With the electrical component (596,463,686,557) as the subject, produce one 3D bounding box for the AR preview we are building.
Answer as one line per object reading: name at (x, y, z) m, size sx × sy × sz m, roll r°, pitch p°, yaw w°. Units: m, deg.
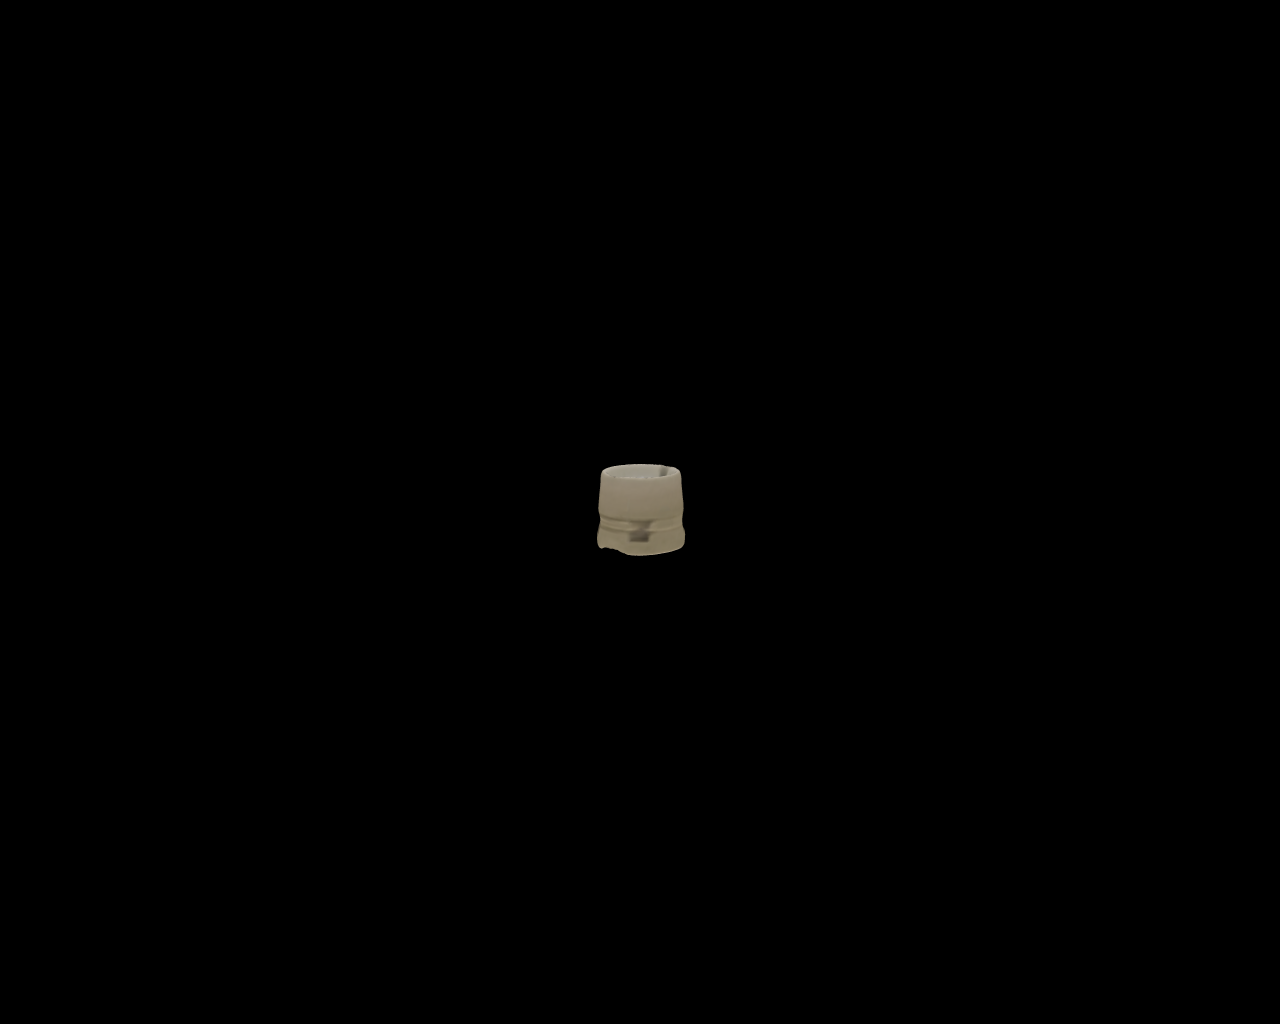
electrical component at (0.001, -0.003, 0.650) m, size 0.055 × 0.047 × 0.055 m, roll 0°, pitch 13°, yaw 0°
